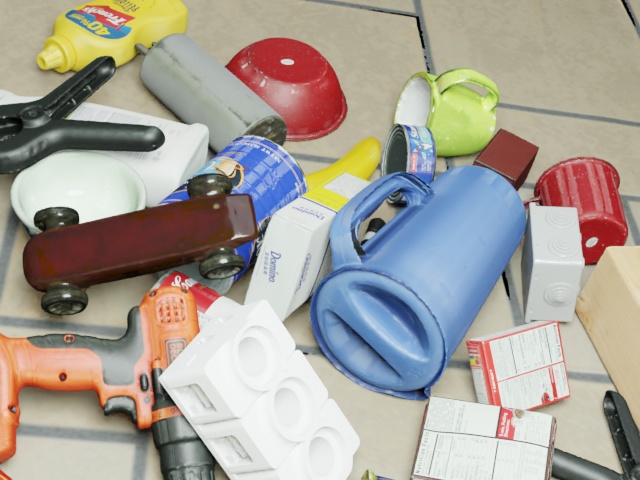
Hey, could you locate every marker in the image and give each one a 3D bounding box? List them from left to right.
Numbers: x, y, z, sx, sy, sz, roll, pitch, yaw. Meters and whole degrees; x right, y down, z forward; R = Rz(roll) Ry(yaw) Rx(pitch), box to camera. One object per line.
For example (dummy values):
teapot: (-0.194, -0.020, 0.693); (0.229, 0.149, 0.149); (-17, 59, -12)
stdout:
marker: (0.044, 0.017, 1.070); (0.020, 0.020, 0.121); (21, 43, 5)

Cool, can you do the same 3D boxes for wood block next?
wood block: (0.333, 0.110, 1.004); (0.090, 0.091, 0.206); (-1, 45, -18)

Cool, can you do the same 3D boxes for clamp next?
clamp: (-0.257, -0.102, 1.003); (0.209, 0.036, 0.165); (-25, 44, -22)
clamp: (0.259, 0.212, 0.917); (0.120, 0.039, 0.172); (-21, 50, -19)

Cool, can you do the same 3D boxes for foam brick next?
foam brick: (0.201, -0.078, 1.189); (0.051, 0.053, 0.078); (29, 44, 14)

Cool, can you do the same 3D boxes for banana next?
banana: (0.002, -0.067, 1.132); (0.197, 0.037, 0.070); (-20, 54, -32)

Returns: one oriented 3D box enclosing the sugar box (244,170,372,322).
sugar box: (-0.007, 0.001, 0.979); (0.048, 0.093, 0.176); (25, 22, 15)

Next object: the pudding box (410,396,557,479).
pudding box: (0.137, 0.182, 0.893); (0.114, 0.039, 0.090); (6, 43, 15)

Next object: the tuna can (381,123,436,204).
tuna can: (0.094, -0.081, 1.137); (0.033, 0.086, 0.086); (3, 44, -15)

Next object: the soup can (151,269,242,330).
soup can: (-0.099, 0.078, 0.928); (0.102, 0.069, 0.068); (27, 44, 13)

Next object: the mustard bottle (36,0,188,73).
mustard bottle: (-0.247, -0.238, 1.223); (0.096, 0.058, 0.191); (32, 46, 20)

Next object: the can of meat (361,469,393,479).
can of meat: (0.067, 0.236, 0.822); (0.084, 0.057, 0.102); (14, 43, -5)

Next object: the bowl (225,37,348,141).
bowl: (-0.042, -0.185, 1.230); (0.162, 0.055, 0.162); (8, 44, -8)

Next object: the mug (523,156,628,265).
mug: (0.268, -0.027, 1.135); (0.117, 0.093, 0.081); (-5, 49, 5)

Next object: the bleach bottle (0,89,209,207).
bleach bottle: (-0.247, -0.105, 1.084); (0.251, 0.068, 0.102); (17, 42, 5)

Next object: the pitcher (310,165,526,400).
pitcher: (0.100, 0.017, 0.999); (0.145, 0.149, 0.242); (29, 41, 15)

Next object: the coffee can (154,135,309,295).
coffee can: (-0.089, -0.023, 1.012); (0.103, 0.103, 0.140); (29, 44, 14)

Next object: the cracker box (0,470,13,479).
cracker box: (-0.330, 0.210, 0.724); (0.164, 0.072, 0.213); (32, 45, 16)

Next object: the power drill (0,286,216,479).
power drill: (-0.177, 0.132, 0.839); (0.187, 0.057, 0.184); (-4, 69, -14)

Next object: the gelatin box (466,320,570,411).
gelatin box: (0.181, 0.117, 0.969); (0.089, 0.030, 0.073); (-13, 93, -26)
